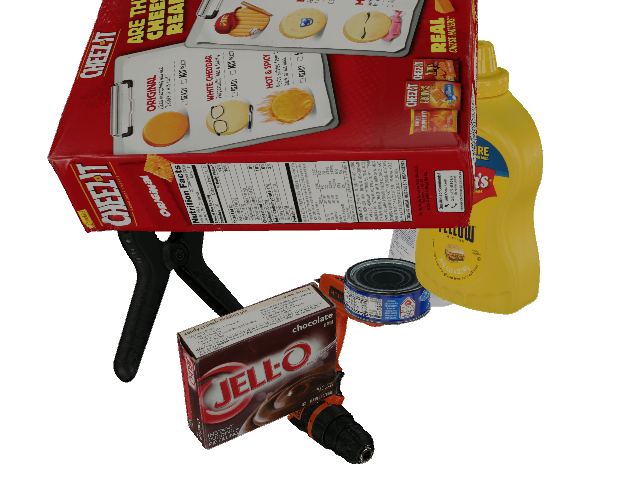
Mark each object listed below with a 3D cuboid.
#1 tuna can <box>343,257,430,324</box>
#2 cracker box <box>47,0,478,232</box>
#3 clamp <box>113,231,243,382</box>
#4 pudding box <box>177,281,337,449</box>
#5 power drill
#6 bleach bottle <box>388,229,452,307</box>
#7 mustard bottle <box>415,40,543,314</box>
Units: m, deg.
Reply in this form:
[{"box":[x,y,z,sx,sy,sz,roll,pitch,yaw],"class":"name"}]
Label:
[{"box":[0.065,0.048,1.041,0.086,0.034,0.086,-1,23,0],"class":"tuna can"},{"box":[-0.021,-0.084,0.591,0.214,0.164,0.072,-1,-40,10],"class":"cracker box"},{"box":[-0.136,0.018,1.015,0.036,0.210,0.164,-7,0,44],"class":"clamp"},{"box":[-0.043,0.089,0.766,0.113,0.090,0.039,-22,44,-24],"class":"pudding box"},{"box":[0.023,0.146,1.250,0.057,0.188,0.185,14,12,-42],"class":"power drill"},{"box":[0.132,-0.056,1.240,0.068,0.251,0.103,-1,22,-21],"class":"bleach bottle"},{"box":[0.113,-0.047,0.766,0.058,0.192,0.096,-23,31,-39],"class":"mustard bottle"}]
